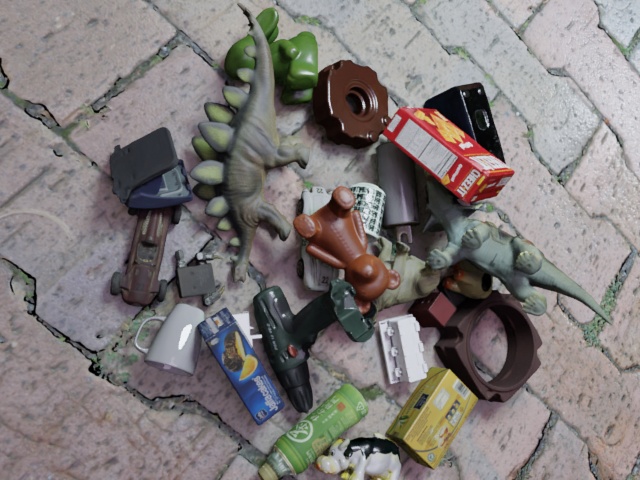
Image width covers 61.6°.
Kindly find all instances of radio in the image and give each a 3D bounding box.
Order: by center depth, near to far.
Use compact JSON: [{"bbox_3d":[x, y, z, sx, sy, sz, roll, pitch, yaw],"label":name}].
[{"bbox_3d":[0.312,-0.211,1.146,0.073,0.131,0.229,-17,89,-23],"label":"radio"}]

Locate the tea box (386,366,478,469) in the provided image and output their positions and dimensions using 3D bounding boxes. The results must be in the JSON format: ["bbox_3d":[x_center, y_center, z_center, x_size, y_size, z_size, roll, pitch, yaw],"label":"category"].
[{"bbox_3d":[0.222,0.347,1.060,0.098,0.068,0.169,47,69,-11],"label":"tea box"}]

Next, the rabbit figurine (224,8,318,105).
[{"bbox_3d":[-0.092,-0.344,1.001,0.170,0.121,0.159,2,88,-9],"label":"rabbit figurine"}]

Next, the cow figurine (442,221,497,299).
[{"bbox_3d":[0.343,0.038,1.139,0.127,0.085,0.195,29,55,-8],"label":"cow figurine"}]

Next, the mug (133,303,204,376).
[{"bbox_3d":[-0.243,0.158,0.886,0.109,0.080,0.107,21,64,-7],"label":"mug"}]

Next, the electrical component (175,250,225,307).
[{"bbox_3d":[-0.207,0.065,0.926,0.078,0.045,0.102,-2,83,-25],"label":"electrical component"}]

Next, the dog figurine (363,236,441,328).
[{"bbox_3d":[0.138,0.111,1.053,0.172,0.121,0.190,31,85,-13],"label":"dog figurine"}]

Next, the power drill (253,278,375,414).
[{"bbox_3d":[-0.009,0.170,0.924,0.086,0.207,0.232,-19,81,-52],"label":"power drill"}]

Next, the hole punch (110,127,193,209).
[{"bbox_3d":[-0.277,-0.107,0.886,0.116,0.092,0.142,-24,53,-1],"label":"hole punch"}]

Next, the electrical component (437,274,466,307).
[{"bbox_3d":[0.279,0.108,1.144,0.094,0.021,0.063,-33,95,-26],"label":"electrical component"}]

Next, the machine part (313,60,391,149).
[{"bbox_3d":[0.066,-0.270,1.072,0.179,0.056,0.179,7,78,-35],"label":"machine part"}]

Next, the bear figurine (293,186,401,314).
[{"bbox_3d":[0.052,0.025,0.930,0.120,0.132,0.196,-34,80,-5],"label":"bear figurine"}]

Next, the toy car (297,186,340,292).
[{"bbox_3d":[-0.002,-0.003,1.019,0.073,0.056,0.201,3,82,-23],"label":"toy car"}]

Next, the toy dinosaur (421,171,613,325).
[{"bbox_3d":[0.339,0.024,1.008,0.405,0.131,0.192,33,32,9],"label":"toy dinosaur"}]

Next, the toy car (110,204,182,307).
[{"bbox_3d":[-0.287,0.010,0.897,0.089,0.053,0.202,13,78,-18],"label":"toy car"}]

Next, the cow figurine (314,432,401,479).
[{"bbox_3d":[0.072,0.397,0.987,0.167,0.068,0.098,22,68,-23],"label":"cow figurine"}]

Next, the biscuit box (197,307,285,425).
[{"bbox_3d":[-0.128,0.212,0.892,0.059,0.063,0.202,-32,117,-15],"label":"biscuit box"}]

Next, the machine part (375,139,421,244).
[{"bbox_3d":[0.158,-0.111,1.095,0.079,0.079,0.243,-3,84,-24],"label":"machine part"}]

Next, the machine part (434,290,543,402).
[{"bbox_3d":[0.358,0.220,1.129,0.201,0.087,0.201,-34,95,-24],"label":"machine part"}]

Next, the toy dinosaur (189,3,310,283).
[{"bbox_3d":[-0.121,-0.157,0.939,0.198,0.105,0.471,10,92,-19],"label":"toy dinosaur"}]
